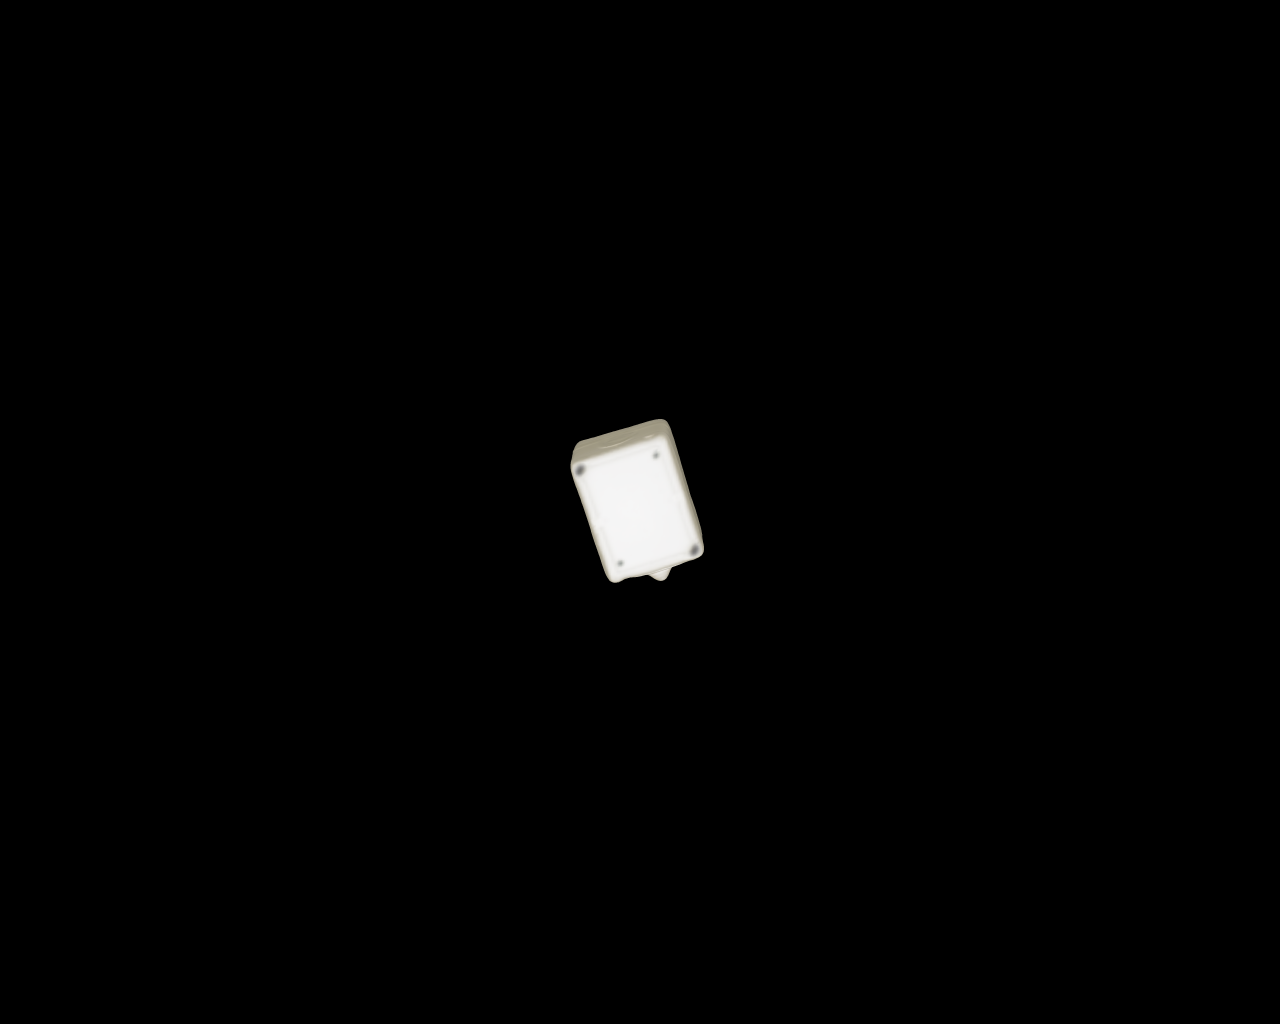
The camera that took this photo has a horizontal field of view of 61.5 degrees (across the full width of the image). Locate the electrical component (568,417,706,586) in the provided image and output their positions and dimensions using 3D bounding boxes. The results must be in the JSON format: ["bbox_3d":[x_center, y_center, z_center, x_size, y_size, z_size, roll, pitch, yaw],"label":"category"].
[{"bbox_3d":[0.001,-0.003,0.650,0.062,0.096,0.061,-17,16,5],"label":"electrical component"}]
